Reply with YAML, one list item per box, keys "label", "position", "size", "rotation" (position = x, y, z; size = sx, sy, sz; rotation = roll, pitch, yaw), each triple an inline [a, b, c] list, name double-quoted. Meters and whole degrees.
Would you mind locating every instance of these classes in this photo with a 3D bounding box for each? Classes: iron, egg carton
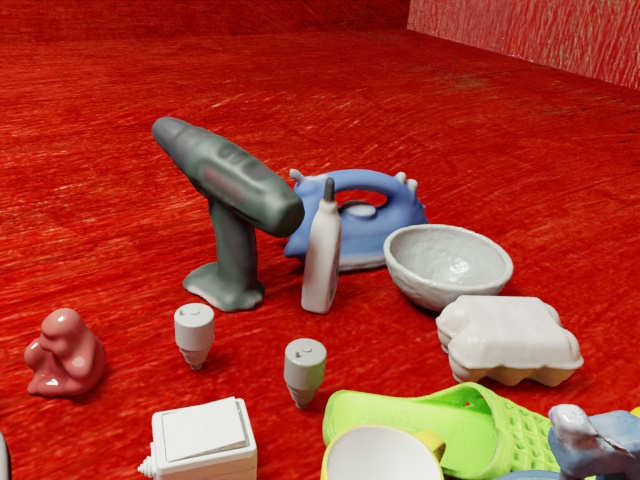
- label: "iron"
  position: [0.063, -0.044, 0.835]
  size: [0.259, 0.141, 0.118]
  rotation: [-6, 31, -20]
- label: "egg carton"
  position: [0.211, 0.114, 0.650]
  size: [0.150, 0.069, 0.107]
  rotation: [1, 29, -7]

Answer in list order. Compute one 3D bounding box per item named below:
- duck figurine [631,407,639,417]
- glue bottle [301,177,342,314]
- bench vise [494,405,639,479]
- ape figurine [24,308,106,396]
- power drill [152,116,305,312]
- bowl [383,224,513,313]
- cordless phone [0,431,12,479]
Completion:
- label: "duck figurine"
  position: [0.354, 0.177, 0.545]
  size: [0.078, 0.086, 0.104]
  rotation: [-13, 34, -29]
- label: "glue bottle"
  position: [0.007, 0.003, 0.710]
  size: [0.037, 0.173, 0.078]
  rotation: [10, 29, 10]
- label: "bench vise"
  position: [0.181, 0.181, 0.371]
  size: [0.208, 0.220, 0.121]
  rotation: [-9, 32, -23]
- label: "ape figurine"
  position: [-0.250, 0.107, 0.563]
  size: [0.076, 0.092, 0.077]
  rotation: [-22, 39, -40]
- label: "power drill"
  position: [-0.122, -0.026, 0.704]
  size: [0.228, 0.208, 0.076]
  rotation: [23, 34, 29]
- label: "bowl"
  position: [0.164, 0.047, 0.758]
  size: [0.167, 0.075, 0.167]
  rotation: [4, 29, -2]
- label: "cordless phone"
  position: [-0.299, 0.147, 0.386]
  size: [0.148, 0.185, 0.094]
  rotation: [-6, 31, -20]
